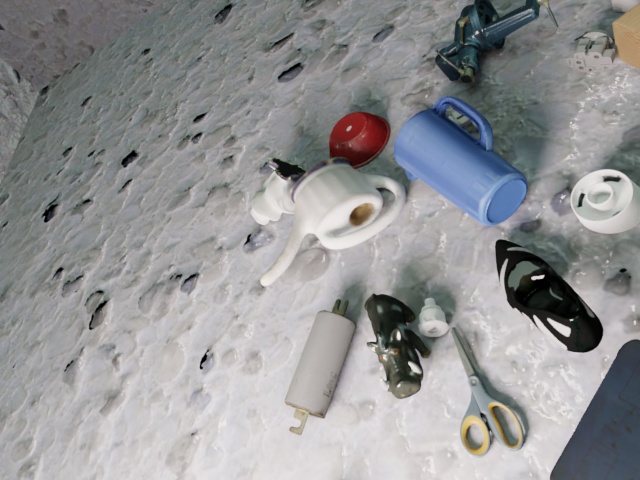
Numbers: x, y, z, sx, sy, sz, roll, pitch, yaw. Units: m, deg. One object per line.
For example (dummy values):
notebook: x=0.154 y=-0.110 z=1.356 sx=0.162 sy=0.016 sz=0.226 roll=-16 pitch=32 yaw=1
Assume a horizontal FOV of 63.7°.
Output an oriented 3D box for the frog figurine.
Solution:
frog figurine: x=-0.092 y=-0.100 z=1.206 sx=0.139 sy=0.123 sz=0.156 roll=41 pitch=123 yaw=38

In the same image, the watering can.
watering can: x=0.003 y=-0.053 z=1.057 sx=0.349 sy=0.101 sz=0.229 roll=-28 pitch=45 yaw=-9
